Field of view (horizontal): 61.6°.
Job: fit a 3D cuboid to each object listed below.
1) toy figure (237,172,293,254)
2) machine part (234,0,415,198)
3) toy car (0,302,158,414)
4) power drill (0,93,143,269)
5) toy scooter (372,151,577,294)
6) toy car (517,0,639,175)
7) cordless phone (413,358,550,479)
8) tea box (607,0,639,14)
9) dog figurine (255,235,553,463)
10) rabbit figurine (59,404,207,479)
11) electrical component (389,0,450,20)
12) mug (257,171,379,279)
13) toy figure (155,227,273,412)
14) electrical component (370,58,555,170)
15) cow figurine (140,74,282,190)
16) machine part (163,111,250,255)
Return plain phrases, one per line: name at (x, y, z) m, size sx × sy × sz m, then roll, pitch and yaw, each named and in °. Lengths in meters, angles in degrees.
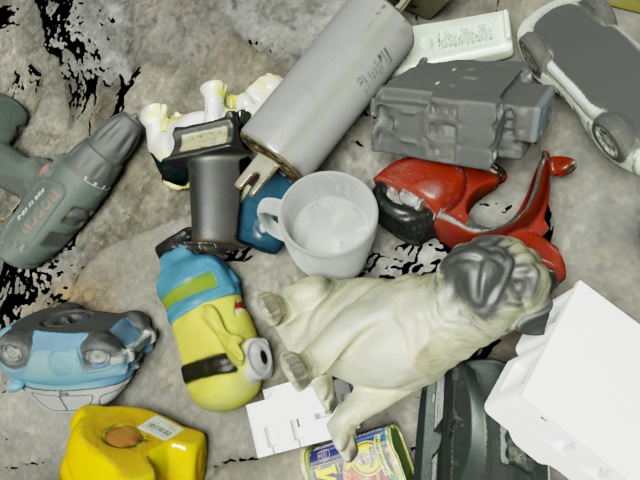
toy figure at (-0.039, -0.064, 0.545) m, size 0.058 × 0.064 × 0.154 m, roll 7°, pitch 74°, yaw 58°
machine part at (0.008, -0.136, 0.489) m, size 0.079 × 0.079 × 0.243 m, roll 37°, pitch 84°, yaw 21°
toy car at (-0.256, 0.129, 0.572) m, size 0.162 × 0.109 × 0.102 m, roll 3°, pitch 104°, yaw 8°
power drill at (-0.338, -0.097, 0.652) m, size 0.207 × 0.086 × 0.232 m, roll 36°, pitch 96°, yaw 14°
toy scooter at (0.141, -0.037, 0.468) m, size 0.184 × 0.075 × 0.135 m, roll 34°, pitch 82°, yaw 26°
toy car at (0.235, -0.132, 0.441) m, size 0.073 × 0.056 × 0.202 m, roll -31°, pitch 53°, yaw 13°
cordless phone at (0.170, 0.176, 0.421) m, size 0.184 × 0.088 × 0.146 m, roll 15°, pitch 53°, yaw -2°
tea box at (0.250, -0.274, 0.477) m, size 0.170 × 0.068 × 0.098 m, roll 28°, pitch 90°, yaw 23°
dog figurine at (0.062, 0.052, 0.424) m, size 0.190 × 0.121 × 0.172 m, roll -32°, pitch 35°, yaw -4°
rabbit figurine at (-0.209, 0.258, 0.519) m, size 0.163 × 0.122 × 0.173 m, roll 12°, pitch 103°, yaw 14°
electrical component at (0.092, -0.256, 0.519) m, size 0.078 × 0.102 × 0.045 m, roll 18°, pitch 88°, yaw -5°
mug at (-0.001, -0.001, 0.487) m, size 0.110 × 0.107 × 0.081 m, roll 8°, pitch 64°, yaw 12°
toy figure at (-0.111, 0.079, 0.533) m, size 0.089 × 0.082 × 0.180 m, roll -36°, pitch 75°, yaw 22°
electrical component at (0.125, -0.112, 0.459) m, size 0.134 × 0.058 × 0.115 m, roll 13°, pitch 39°, yaw 27°
cow figurine at (-0.104, -0.113, 0.572) m, size 0.167 × 0.068 × 0.098 m, roll -14°, pitch 82°, yaw 20°
machine part at (-0.107, -0.053, 0.518) m, size 0.084 × 0.039 × 0.139 m, roll -11°, pitch 75°, yaw 11°
